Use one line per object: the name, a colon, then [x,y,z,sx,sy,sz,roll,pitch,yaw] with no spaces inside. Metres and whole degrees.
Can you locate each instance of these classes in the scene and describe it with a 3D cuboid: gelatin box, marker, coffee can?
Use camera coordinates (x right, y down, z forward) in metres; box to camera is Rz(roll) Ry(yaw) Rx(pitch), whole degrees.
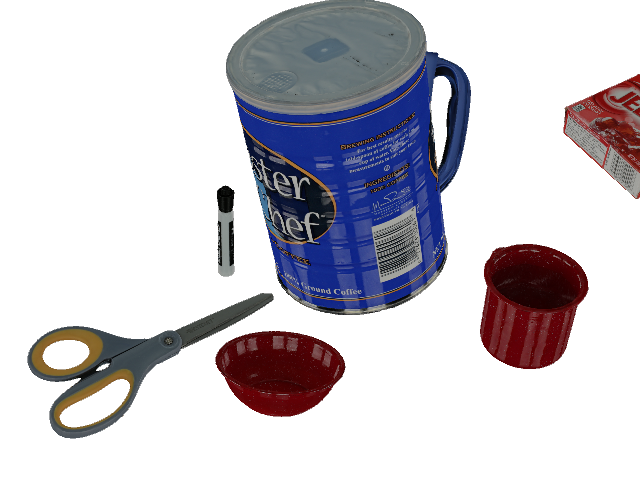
gelatin box: [0.237,-0.080,0.797,0.073,0.030,0.089,-24,52,-17]
marker: [-0.104,-0.010,1.175,0.020,0.121,0.020,2,41,-2]
coffee can: [0.013,-0.045,0.582,0.103,0.140,0.103,-7,39,6]

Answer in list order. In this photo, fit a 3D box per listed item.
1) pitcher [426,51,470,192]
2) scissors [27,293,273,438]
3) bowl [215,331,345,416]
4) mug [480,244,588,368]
pitcher: [0.056,-0.082,1.100,0.149,0.243,0.144,11,14,32]
scissors: [-0.136,0.072,0.816,0.201,0.096,0.016,-41,-19,-34]
bowl: [-0.051,0.173,1.335,0.162,0.055,0.162,3,22,-2]
mug: [0.187,0.056,0.988,0.093,0.081,0.117,-14,42,-18]
